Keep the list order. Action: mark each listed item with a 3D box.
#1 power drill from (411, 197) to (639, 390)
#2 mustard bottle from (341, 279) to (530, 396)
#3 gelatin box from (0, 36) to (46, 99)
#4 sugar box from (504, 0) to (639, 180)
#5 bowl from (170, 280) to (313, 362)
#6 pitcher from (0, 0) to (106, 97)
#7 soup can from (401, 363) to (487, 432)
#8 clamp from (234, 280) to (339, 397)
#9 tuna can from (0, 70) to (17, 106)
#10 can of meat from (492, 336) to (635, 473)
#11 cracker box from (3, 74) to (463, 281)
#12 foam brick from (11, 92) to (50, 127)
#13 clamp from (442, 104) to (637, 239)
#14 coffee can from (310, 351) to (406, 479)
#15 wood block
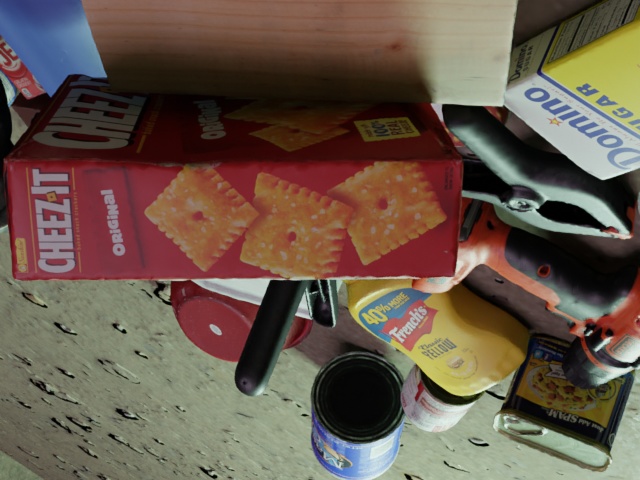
[{"bbox_3d":[0.169,0.042,0.813,0.187,0.057,0.185,23,150,2],"label":"power drill"},{"bbox_3d":[0.082,0.057,0.915,0.191,0.058,0.096,37,136,-18],"label":"mustard bottle"},{"bbox_3d":[-0.220,-0.153,0.830,0.089,0.030,0.073,-10,131,37],"label":"gelatin box"},{"bbox_3d":[0.183,-0.090,0.564,0.093,0.048,0.177,35,152,-17],"label":"sugar box"},{"bbox_3d":[-0.091,0.072,1.071,0.162,0.055,0.162,17,137,16],"label":"bowl"},{"bbox_3d":[-0.142,-0.169,0.655,0.149,0.145,0.242,29,161,26],"label":"pitcher"},{"bbox_3d":[0.119,0.141,1.029,0.068,0.068,0.102,25,155,5],"label":"soup can"},{"bbox_3d":[-0.005,0.001,0.809,0.036,0.210,0.164,17,-166,16],"label":"clamp"},{"bbox_3d":[-0.318,-0.142,0.961,0.086,0.033,0.086,22,154,11],"label":"tuna can"},{"bbox_3d":[0.211,0.138,0.916,0.102,0.084,0.057,19,154,16],"label":"can of meat"},{"bbox_3d":[-0.042,-0.040,0.570,0.213,0.164,0.072,1,112,-2],"label":"cracker box"},{"bbox_3d":[-0.204,-0.110,0.891,0.078,0.051,0.053,11,150,30],"label":"foam brick"},{"bbox_3d":[0.123,-0.038,0.697,0.171,0.039,0.120,25,164,-20],"label":"clamp"},{"bbox_3d":[0.041,0.195,1.163,0.103,0.102,0.140,22,154,11],"label":"coffee can"},{"bbox_3d":[-0.007,-0.132,0.540,0.206,0.091,0.090,3,148,6],"label":"wood block"}]
